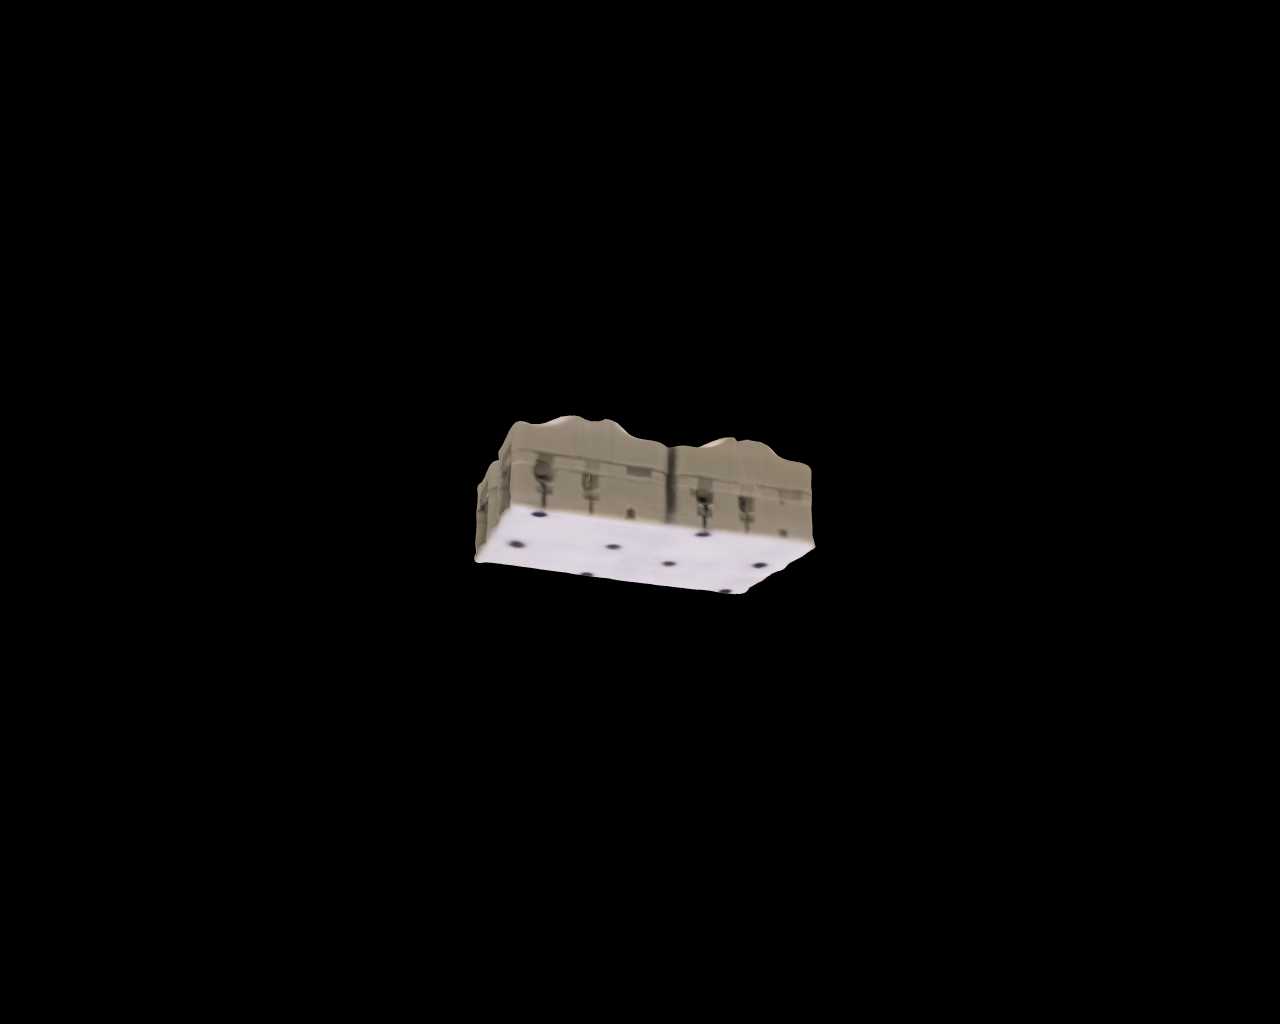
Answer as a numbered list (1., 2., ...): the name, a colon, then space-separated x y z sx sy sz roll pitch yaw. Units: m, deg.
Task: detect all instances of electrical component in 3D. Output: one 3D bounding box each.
1. electrical component: 0.001 -0.003 0.650 0.186 0.060 0.105 8 -23 -18
